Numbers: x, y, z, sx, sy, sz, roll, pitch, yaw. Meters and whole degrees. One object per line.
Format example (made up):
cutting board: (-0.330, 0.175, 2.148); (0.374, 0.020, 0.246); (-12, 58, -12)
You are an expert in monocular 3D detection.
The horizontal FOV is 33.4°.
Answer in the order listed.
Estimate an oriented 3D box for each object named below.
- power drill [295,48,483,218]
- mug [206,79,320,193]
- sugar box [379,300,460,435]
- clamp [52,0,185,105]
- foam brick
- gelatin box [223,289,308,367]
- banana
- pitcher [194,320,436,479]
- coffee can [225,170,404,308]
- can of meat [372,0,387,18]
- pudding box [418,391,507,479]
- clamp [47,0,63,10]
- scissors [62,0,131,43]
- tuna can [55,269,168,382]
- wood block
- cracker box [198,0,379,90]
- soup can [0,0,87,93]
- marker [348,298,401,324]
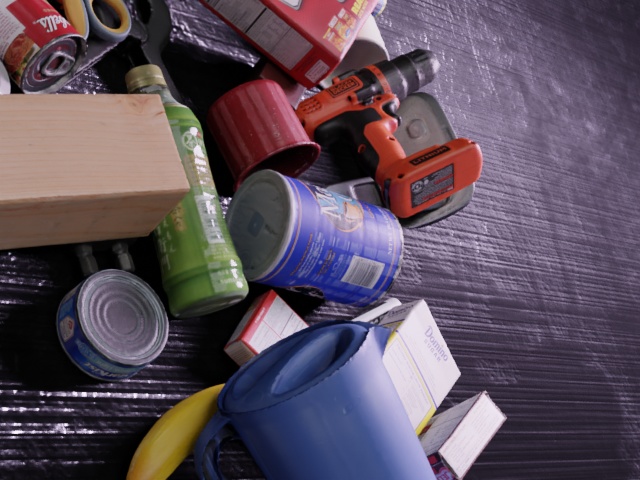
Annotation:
power drill: (0.083, -0.116, 1.096); (0.184, 0.057, 0.188); (-29, 48, -14)
mug: (-0.055, -0.098, 1.039); (0.081, 0.093, 0.117); (62, 11, 16)
sugar box: (0.066, 0.139, 1.010); (0.176, 0.048, 0.093); (-43, 110, -52)
clamp: (-0.175, -0.182, 1.009); (0.164, 0.036, 0.210); (26, 51, -32)
foam brick: (-0.048, -0.159, 1.106); (0.051, 0.053, 0.078); (41, 41, -16)
gelatin box: (-0.036, 0.101, 0.957); (0.089, 0.030, 0.073); (47, 40, -14)
banana: (-0.083, 0.153, 0.869); (0.197, 0.037, 0.070); (-6, 66, -46)
pitcher: (0.020, 0.199, 0.853); (0.243, 0.149, 0.144); (63, 27, -14)
coffee can: (-0.007, 0.001, 0.997); (0.140, 0.103, 0.103); (16, 54, -38)
can of meat: (0.027, -0.316, 1.285); (0.083, 0.058, 0.102); (8, 59, -44)
pudding box: (0.111, 0.196, 0.990); (0.039, 0.090, 0.113); (53, 39, -2)
clamp: (-0.289, -0.283, 0.964); (0.171, 0.039, 0.120); (37, 49, -29)
scissors: (-0.224, -0.257, 0.972); (0.096, 0.016, 0.202); (6, 63, -36)
tuna can: (-0.164, 0.067, 0.850); (0.086, 0.034, 0.086); (24, 49, -31)
wood block: (-0.218, -0.051, 0.812); (0.205, 0.090, 0.091); (-6, 68, -38)
cracker box: (-0.047, -0.278, 1.089); (0.213, 0.072, 0.164); (38, 51, -11)
soup can: (-0.253, -0.177, 0.888); (0.102, 0.069, 0.068); (45, 39, 11)
marker: (0.040, 0.082, 1.053); (0.120, 0.020, 0.020); (-20, 79, -49)
